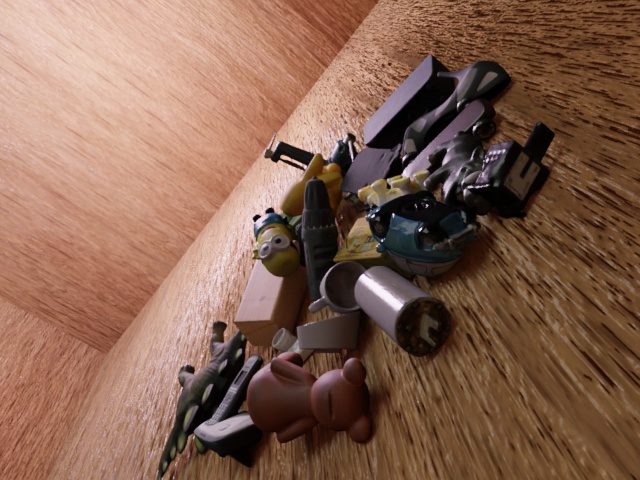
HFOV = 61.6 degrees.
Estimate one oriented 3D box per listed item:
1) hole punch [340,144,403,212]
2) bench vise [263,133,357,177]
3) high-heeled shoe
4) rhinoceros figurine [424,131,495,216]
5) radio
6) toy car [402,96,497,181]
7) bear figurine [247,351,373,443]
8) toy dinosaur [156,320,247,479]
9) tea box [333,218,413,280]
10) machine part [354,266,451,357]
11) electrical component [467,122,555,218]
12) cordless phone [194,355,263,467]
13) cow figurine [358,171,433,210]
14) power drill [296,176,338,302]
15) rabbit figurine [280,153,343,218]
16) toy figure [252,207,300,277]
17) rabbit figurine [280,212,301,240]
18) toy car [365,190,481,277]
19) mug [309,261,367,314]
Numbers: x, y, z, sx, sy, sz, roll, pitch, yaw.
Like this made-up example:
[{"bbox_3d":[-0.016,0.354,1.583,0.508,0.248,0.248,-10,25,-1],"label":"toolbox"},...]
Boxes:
[{"bbox_3d":[0.121,-0.116,1.080,0.116,0.092,0.142,18,71,54],"label":"hole punch"},{"bbox_3d":[-0.017,-0.186,1.316,0.223,0.241,0.129,121,168,-48],"label":"bench vise"},{"bbox_3d":[0.247,-0.207,0.985,0.145,0.086,0.248,24,101,37],"label":"high-heeled shoe"},{"bbox_3d":[0.221,-0.095,0.804,0.112,0.073,0.190,-32,24,27],"label":"rhinoceros figurine"},{"bbox_3d":[0.197,-0.292,1.208,0.229,0.073,0.131,-46,21,31],"label":"radio"},{"bbox_3d":[0.222,-0.159,0.933,0.202,0.053,0.089,-47,40,27],"label":"toy car"},{"bbox_3d":[-0.002,0.217,0.760,0.196,0.120,0.132,-13,-7,27],"label":"bear figurine"},{"bbox_3d":[-0.252,0.342,1.153,0.471,0.105,0.199,-61,21,11],"label":"toy dinosaur"},{"bbox_3d":[0.103,0.012,0.898,0.098,0.068,0.170,-57,17,-15],"label":"tea box"},{"bbox_3d":[0.106,0.091,0.734,0.079,0.079,0.243,-55,18,0],"label":"machine part"},{"bbox_3d":[0.255,-0.096,0.699,0.119,0.075,0.048,-62,19,-10],"label":"electrical component"},{"bbox_3d":[-0.135,0.293,0.958,0.147,0.088,0.184,-20,39,61],"label":"cordless phone"},{"bbox_3d":[0.132,-0.063,0.939,0.068,0.098,0.167,-20,8,-24],"label":"cow figurine"},{"bbox_3d":[-0.002,-0.003,1.042,0.207,0.086,0.231,-171,74,-79],"label":"power drill"},{"bbox_3d":[-0.014,-0.101,1.178,0.173,0.122,0.162,-27,-18,-51],"label":"rabbit figurine"},{"bbox_3d":[-0.089,0.002,1.101,0.082,0.089,0.180,-49,30,14],"label":"toy figure"},{"bbox_3d":[-0.072,-0.005,1.303,0.159,0.121,0.170,-27,11,14],"label":"rabbit figurine"},{"bbox_3d":[0.147,-0.002,0.756,0.109,0.102,0.162,-28,31,-27],"label":"toy car"},{"bbox_3d":[0.030,0.093,0.904,0.109,0.081,0.107,-37,-7,-13],"label":"mug"}]
